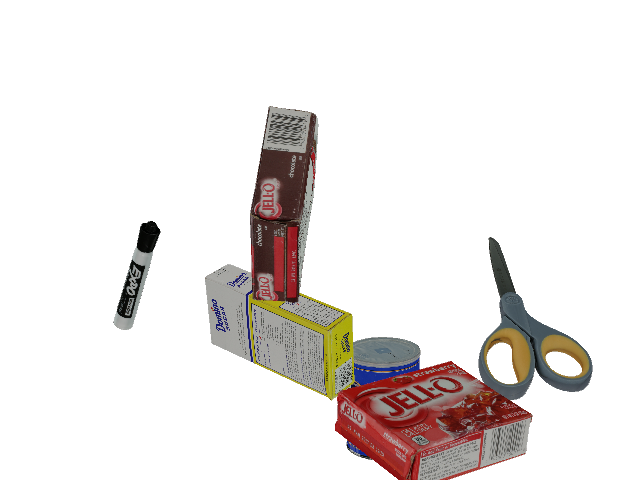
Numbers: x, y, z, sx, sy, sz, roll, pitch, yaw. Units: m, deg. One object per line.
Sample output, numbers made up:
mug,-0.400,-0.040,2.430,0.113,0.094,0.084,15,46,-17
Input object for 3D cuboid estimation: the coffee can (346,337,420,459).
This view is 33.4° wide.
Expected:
coffee can,0.085,0.214,1.457,0.103,0.140,0.103,-1,14,0

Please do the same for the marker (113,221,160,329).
marker,-0.172,0.033,1.000,0.020,0.121,0.020,16,32,-10

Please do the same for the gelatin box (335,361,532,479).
gelatin box,0.064,0.104,0.615,0.089,0.030,0.073,-9,25,-33

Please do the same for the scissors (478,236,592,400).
scissors,0.176,0.061,0.880,0.096,0.016,0.201,9,37,10

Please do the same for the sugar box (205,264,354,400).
sugar box,-0.045,0.096,1.150,0.176,0.093,0.048,23,38,36

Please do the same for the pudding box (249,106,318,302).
pudding box,-0.026,-0.026,0.765,0.039,0.113,0.090,7,-41,3
